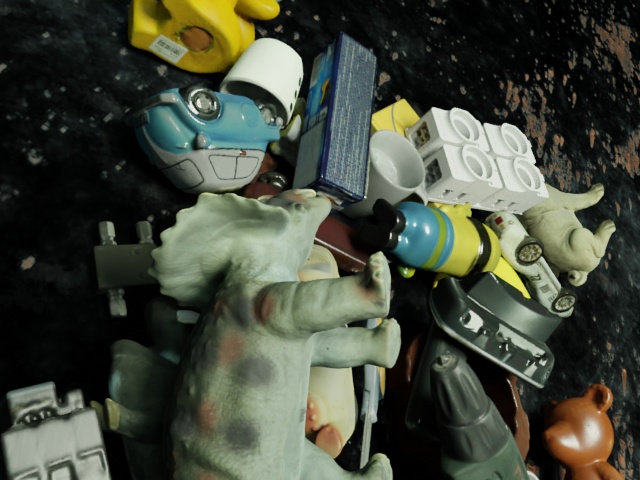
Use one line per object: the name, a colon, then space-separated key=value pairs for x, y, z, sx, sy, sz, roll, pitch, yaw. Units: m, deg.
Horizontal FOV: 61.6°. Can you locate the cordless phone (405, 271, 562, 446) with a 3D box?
cordless phone: x=0.170 y=0.140 z=0.569 sx=0.146 sy=0.089 sz=0.184 roll=32 pitch=62 yaw=-12

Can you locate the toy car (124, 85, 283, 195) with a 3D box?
toy car: x=-0.116 y=-0.097 z=0.565 sx=0.161 sy=0.109 sz=0.103 roll=-3 pitch=89 yaw=-47

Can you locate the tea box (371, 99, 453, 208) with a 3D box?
tea box: x=0.123 y=-0.097 z=0.733 sx=0.169 sy=0.068 sz=0.098 roll=51 pitch=49 yaw=2

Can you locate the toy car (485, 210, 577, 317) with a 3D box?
toy car: x=0.297 y=0.036 z=0.752 sx=0.201 sy=0.056 sz=0.074 roll=46 pitch=21 yaw=-30

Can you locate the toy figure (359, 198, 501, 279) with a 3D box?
toy figure: x=0.133 y=0.004 z=0.623 sx=0.180 sy=0.082 sz=0.089 roll=11 pitch=45 yaw=-40

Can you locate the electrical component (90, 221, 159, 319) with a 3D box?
electrical component: x=-0.177 y=0.026 z=0.498 sx=0.063 sy=0.021 sz=0.094 roll=-1 pitch=65 yaw=-34

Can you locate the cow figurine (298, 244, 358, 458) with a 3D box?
cow figurine: x=-0.002 y=0.099 z=0.522 sx=0.127 sy=0.086 sz=0.195 roll=32 pitch=52 yaw=-70

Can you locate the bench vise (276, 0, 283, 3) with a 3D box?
bench vise: x=-0.121 y=-0.417 z=0.705 sx=0.241 sy=0.223 sz=0.129 roll=10 pitch=50 yaw=6

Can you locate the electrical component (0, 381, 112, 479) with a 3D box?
electrical component: x=-0.181 y=0.165 z=0.357 sx=0.058 sy=0.115 sz=0.134 roll=-7 pitch=69 yaw=-41

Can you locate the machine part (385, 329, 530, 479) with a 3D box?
machine part: x=0.153 y=0.184 z=0.606 sx=0.179 sy=0.056 sz=0.179 roll=15 pitch=57 yaw=-25

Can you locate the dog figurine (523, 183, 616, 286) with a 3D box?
dog figurine: x=0.325 y=-0.027 z=0.822 sx=0.190 sy=0.121 sz=0.172 roll=11 pitch=55 yaw=-12

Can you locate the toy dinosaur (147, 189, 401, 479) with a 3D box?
toy dinosaur: x=-0.045 y=0.125 z=0.381 sx=0.131 sy=0.192 sz=0.404 roll=50 pitch=45 yaw=-65

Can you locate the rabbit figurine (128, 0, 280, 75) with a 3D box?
rabbit figurine: x=-0.131 y=-0.292 z=0.641 sx=0.162 sy=0.122 sz=0.173 roll=14 pitch=57 yaw=-32

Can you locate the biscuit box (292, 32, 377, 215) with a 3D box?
biscuit box: x=0.020 y=-0.133 z=0.607 sx=0.062 sy=0.059 sz=0.202 roll=23 pitch=62 yaw=-30

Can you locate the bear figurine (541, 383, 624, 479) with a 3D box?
bear figurine: x=0.293 y=0.270 z=0.611 sx=0.132 sy=0.120 sz=0.196 roll=7 pitch=60 yaw=-26

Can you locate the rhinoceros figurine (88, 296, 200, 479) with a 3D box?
rhinoceros figurine: x=-0.124 y=0.139 z=0.437 sx=0.112 sy=0.073 sz=0.190 roll=-2 pitch=67 yaw=-33

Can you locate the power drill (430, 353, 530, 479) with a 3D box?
power drill: x=0.103 y=0.244 z=0.475 sx=0.207 sy=0.086 sz=0.231 roll=-43 pitch=113 yaw=-28

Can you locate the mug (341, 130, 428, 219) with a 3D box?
mug: x=0.072 y=-0.066 z=0.657 sx=0.109 sy=0.107 sz=0.081 roll=35 pitch=52 yaw=-18

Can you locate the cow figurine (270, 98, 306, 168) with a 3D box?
cow figurine: x=0.010 y=-0.151 z=0.689 sx=0.098 sy=0.068 sz=0.167 roll=38 pitch=54 yaw=-18

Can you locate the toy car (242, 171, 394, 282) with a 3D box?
toy car: x=-0.001 y=-0.002 z=0.607 sx=0.202 sy=0.053 sz=0.089 roll=27 pitch=40 yaw=-24
